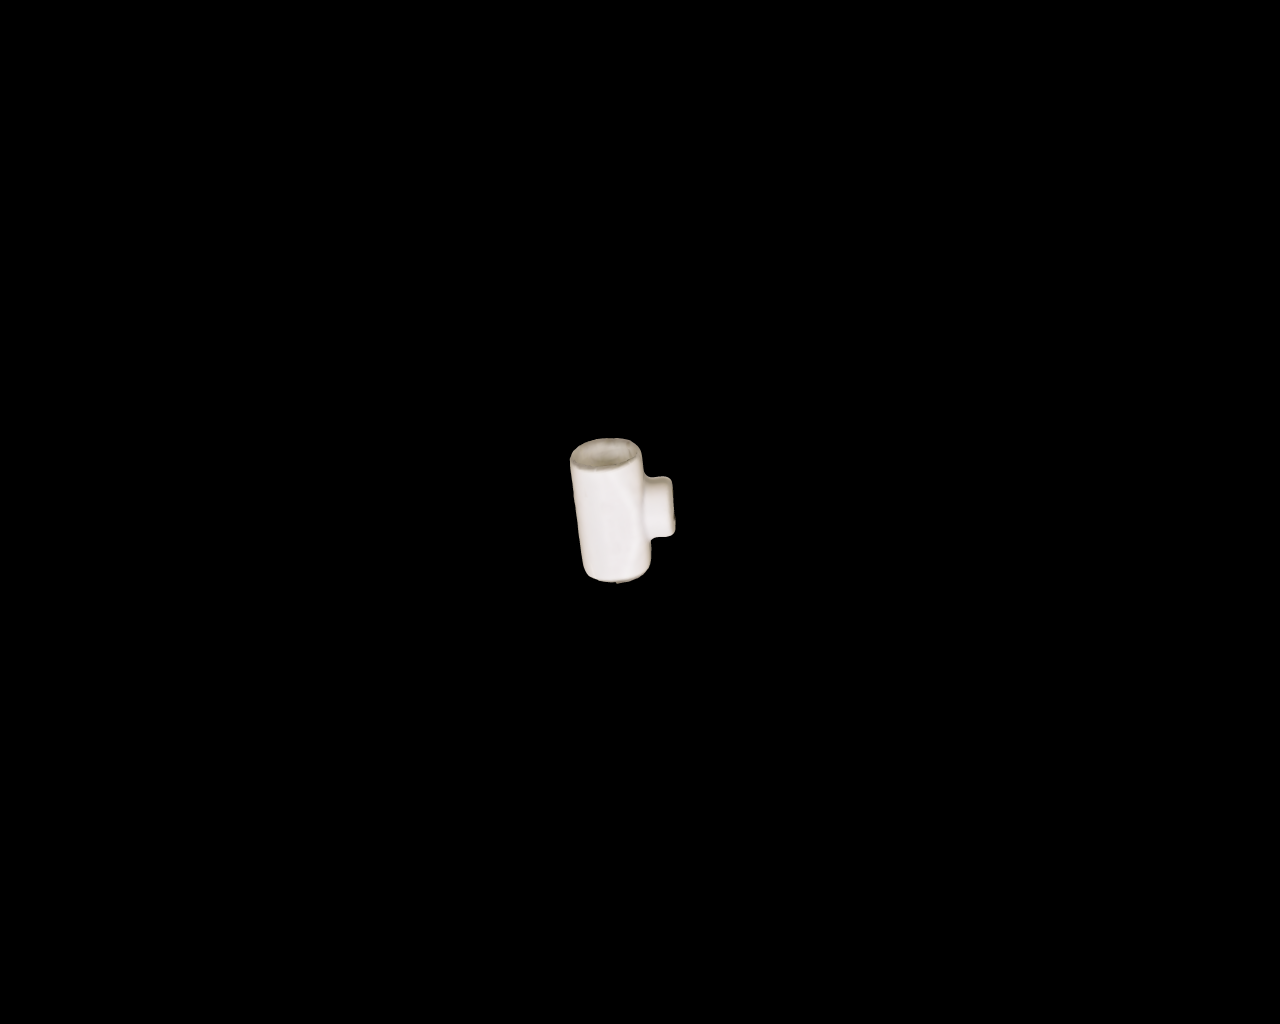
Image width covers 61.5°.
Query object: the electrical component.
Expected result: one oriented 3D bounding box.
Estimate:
[{"bbox_3d":[0.001,-0.003,0.650,0.079,0.077,0.044,-4,28,2],"label":"electrical component"}]
